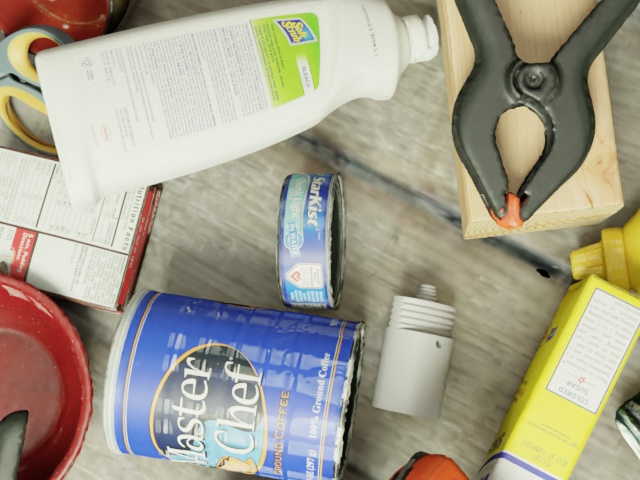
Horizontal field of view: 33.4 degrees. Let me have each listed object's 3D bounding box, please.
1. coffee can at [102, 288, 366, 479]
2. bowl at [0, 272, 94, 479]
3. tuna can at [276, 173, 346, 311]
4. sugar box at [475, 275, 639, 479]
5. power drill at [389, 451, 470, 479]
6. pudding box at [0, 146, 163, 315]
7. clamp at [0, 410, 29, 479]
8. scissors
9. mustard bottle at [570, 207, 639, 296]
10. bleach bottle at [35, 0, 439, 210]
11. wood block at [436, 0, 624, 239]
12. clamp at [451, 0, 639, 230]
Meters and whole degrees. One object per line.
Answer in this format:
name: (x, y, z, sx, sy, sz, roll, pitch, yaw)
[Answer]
coffee can: (-0.049, 0.090, 0.649, 0.140, 0.103, 0.103, 8, 84, 6)
bowl: (-0.217, 0.101, 0.689, 0.162, 0.055, 0.162, -1, 83, 6)
tuna can: (-0.004, 0.001, 0.664, 0.034, 0.086, 0.086, 1, 83, 7)
sugar box: (0.133, 0.110, 0.634, 0.048, 0.093, 0.176, 29, 86, 9)
power drill: (0.032, 0.205, 0.596, 0.188, 0.057, 0.184, -33, 99, 40)
pudding box: (-0.170, -0.007, 0.706, 0.113, 0.039, 0.090, 14, 82, 4)
clamp: (-0.195, 0.214, 0.617, 0.209, 0.036, 0.164, -37, 92, -15)
scissors: (-0.233, -0.133, 0.719, 0.202, 0.016, 0.096, 37, 123, 8)
mustard bottle: (0.249, 0.004, 0.642, 0.192, 0.058, 0.096, -8, 65, 15)
bleach bottle: (-0.044, -0.096, 0.675, 0.250, 0.068, 0.102, -14, 90, -11)
wood block: (0.123, -0.111, 0.663, 0.091, 0.090, 0.206, -7, 83, 5)
clamp: (0.108, -0.094, 0.597, 0.120, 0.039, 0.171, 17, 86, 10)
